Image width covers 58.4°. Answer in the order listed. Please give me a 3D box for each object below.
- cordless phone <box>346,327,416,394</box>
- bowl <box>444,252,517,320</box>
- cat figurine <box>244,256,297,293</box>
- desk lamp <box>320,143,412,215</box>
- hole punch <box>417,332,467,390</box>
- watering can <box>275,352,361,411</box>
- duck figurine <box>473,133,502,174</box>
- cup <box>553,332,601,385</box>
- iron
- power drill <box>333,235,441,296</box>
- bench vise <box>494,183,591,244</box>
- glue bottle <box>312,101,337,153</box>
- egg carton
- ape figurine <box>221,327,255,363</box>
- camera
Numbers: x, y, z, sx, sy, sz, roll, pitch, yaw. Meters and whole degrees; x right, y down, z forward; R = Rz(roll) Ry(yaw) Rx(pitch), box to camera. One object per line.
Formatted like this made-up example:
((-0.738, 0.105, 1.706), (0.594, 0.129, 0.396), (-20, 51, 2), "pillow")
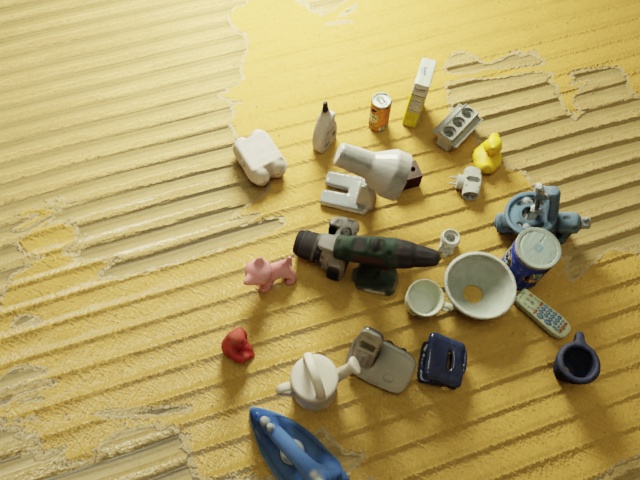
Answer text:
((0.134, 0.248, 1.214), (0.147, 0.185, 0.094), (22, 67, 9), "cordless phone")
((0.367, 0.116, 1.340), (0.167, 0.075, 0.167), (1, 65, -1), "bowl")
((-0.120, 0.070, 1.327), (0.128, 0.118, 0.067), (-20, 67, -10), "cat figurine")
((0.107, -0.149, 1.380), (0.203, 0.213, 0.118), (12, 66, 5), "desk lamp")
((0.273, 0.265, 1.260), (0.101, 0.091, 0.109), (11, 66, 4), "hole punch")
((-0.005, 0.285, 1.188), (0.173, 0.194, 0.100), (-36, 70, -16), "watering can")
((0.445, -0.231, 1.495), (0.077, 0.086, 0.104), (18, 66, 7), "duck figurine")
((0.554, 0.267, 1.263), (0.091, 0.095, 0.118), (12, 66, 5), "cup")
((-0.061, 0.423, 1.153), (0.258, 0.141, 0.119), (42, 71, 16), "iron")
((0.142, 0.053, 1.291), (0.229, 0.208, 0.075), (11, 65, 4), "power drill")
((0.538, -0.075, 1.352), (0.207, 0.220, 0.121), (-8, 66, -5), "bench vise")
((0.013, -0.299, 1.469), (0.037, 0.173, 0.078), (33, 69, 14), "glue bottle")
((-0.157, -0.214, 1.483), (0.107, 0.069, 0.150), (-29, 69, -14), "egg carton")
((-0.183, 0.228, 1.267), (0.076, 0.092, 0.078), (8, 65, 3), "ape figurine")
((0.013, 0.005, 1.369), (0.136, 0.101, 0.143), (17, 66, 7), "camera")
